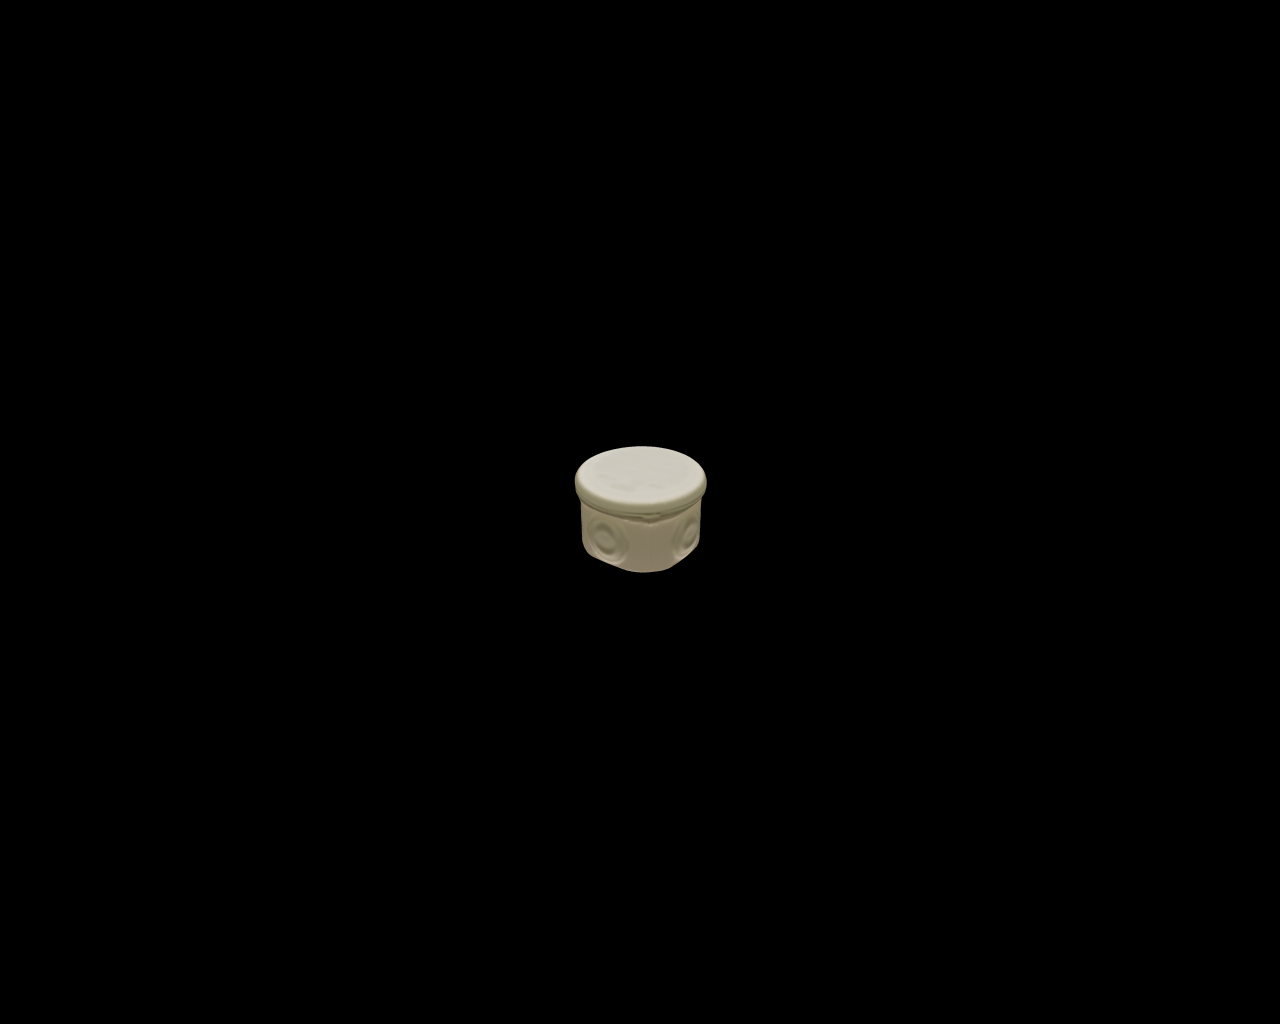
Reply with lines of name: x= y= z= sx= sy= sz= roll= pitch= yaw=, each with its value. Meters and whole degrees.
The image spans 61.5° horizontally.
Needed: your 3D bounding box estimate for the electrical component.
electrical component: x=0.001 y=-0.003 z=0.650 sx=0.080 sy=0.050 sz=0.080 roll=0 pitch=29 yaw=0
